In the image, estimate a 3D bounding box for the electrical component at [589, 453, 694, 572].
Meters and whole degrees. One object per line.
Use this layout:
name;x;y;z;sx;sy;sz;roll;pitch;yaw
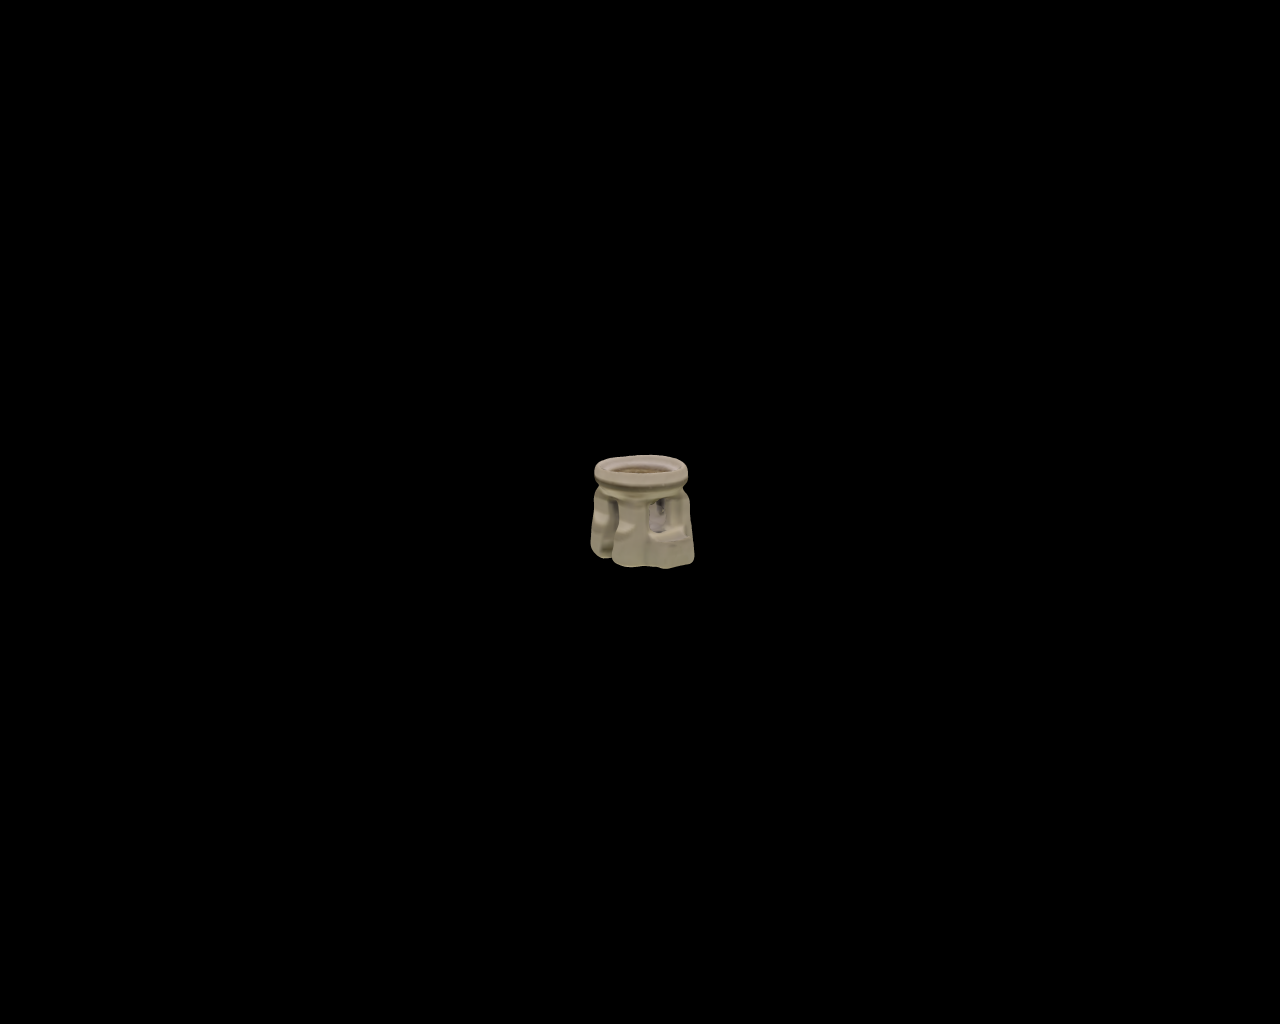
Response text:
electrical component;0.001;-0.003;0.650;0.058;0.056;0.078;-11;19;-34
